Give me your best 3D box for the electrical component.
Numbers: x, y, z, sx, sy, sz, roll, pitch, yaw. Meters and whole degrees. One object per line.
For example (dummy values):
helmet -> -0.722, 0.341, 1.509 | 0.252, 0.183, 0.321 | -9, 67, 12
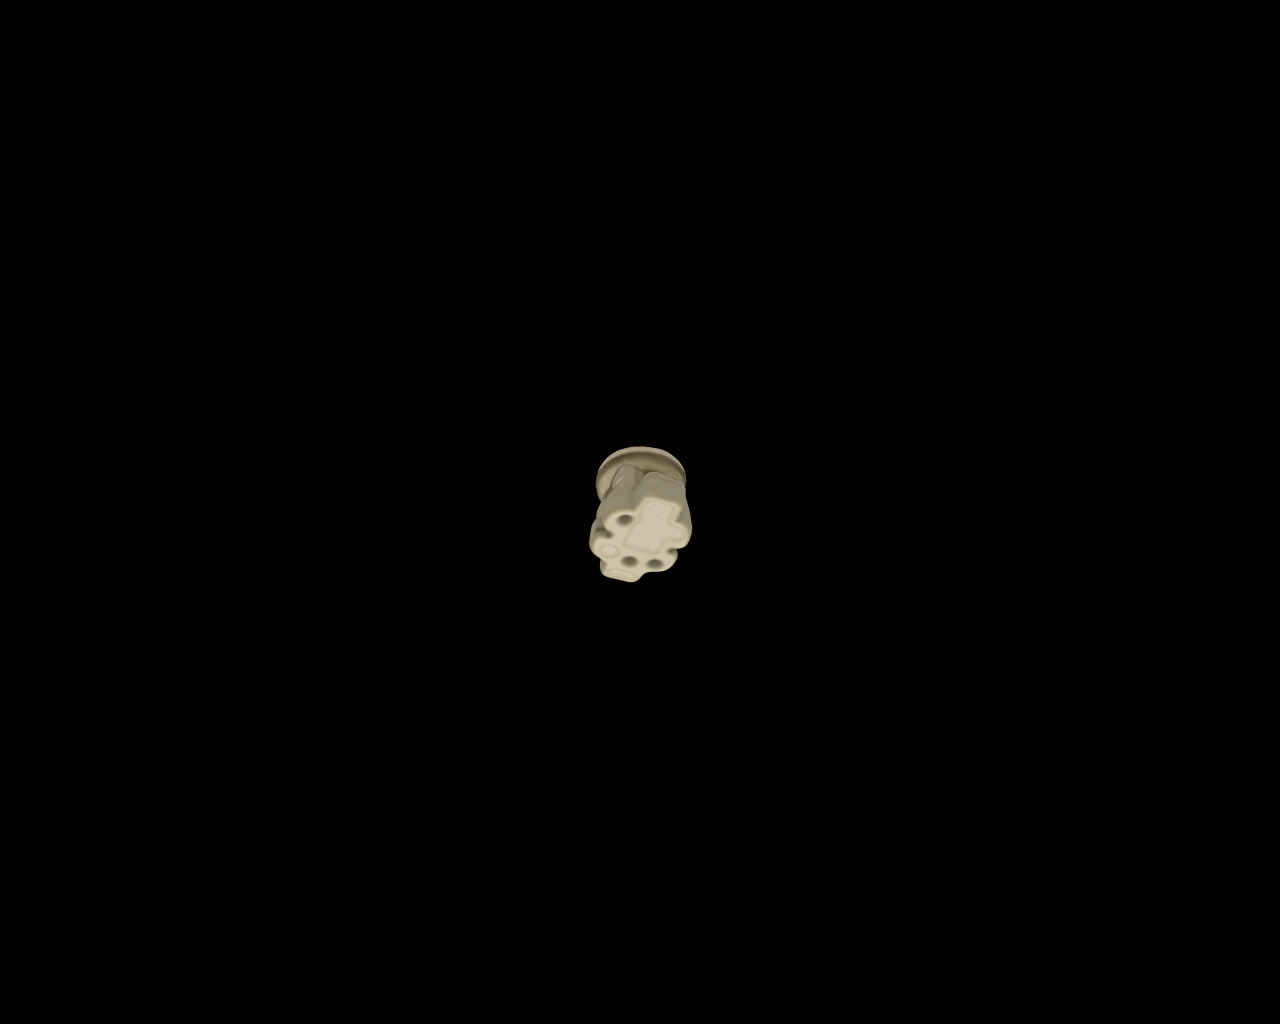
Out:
electrical component -> 0.001, -0.003, 0.650 | 0.058, 0.057, 0.078 | 15, -46, -15
